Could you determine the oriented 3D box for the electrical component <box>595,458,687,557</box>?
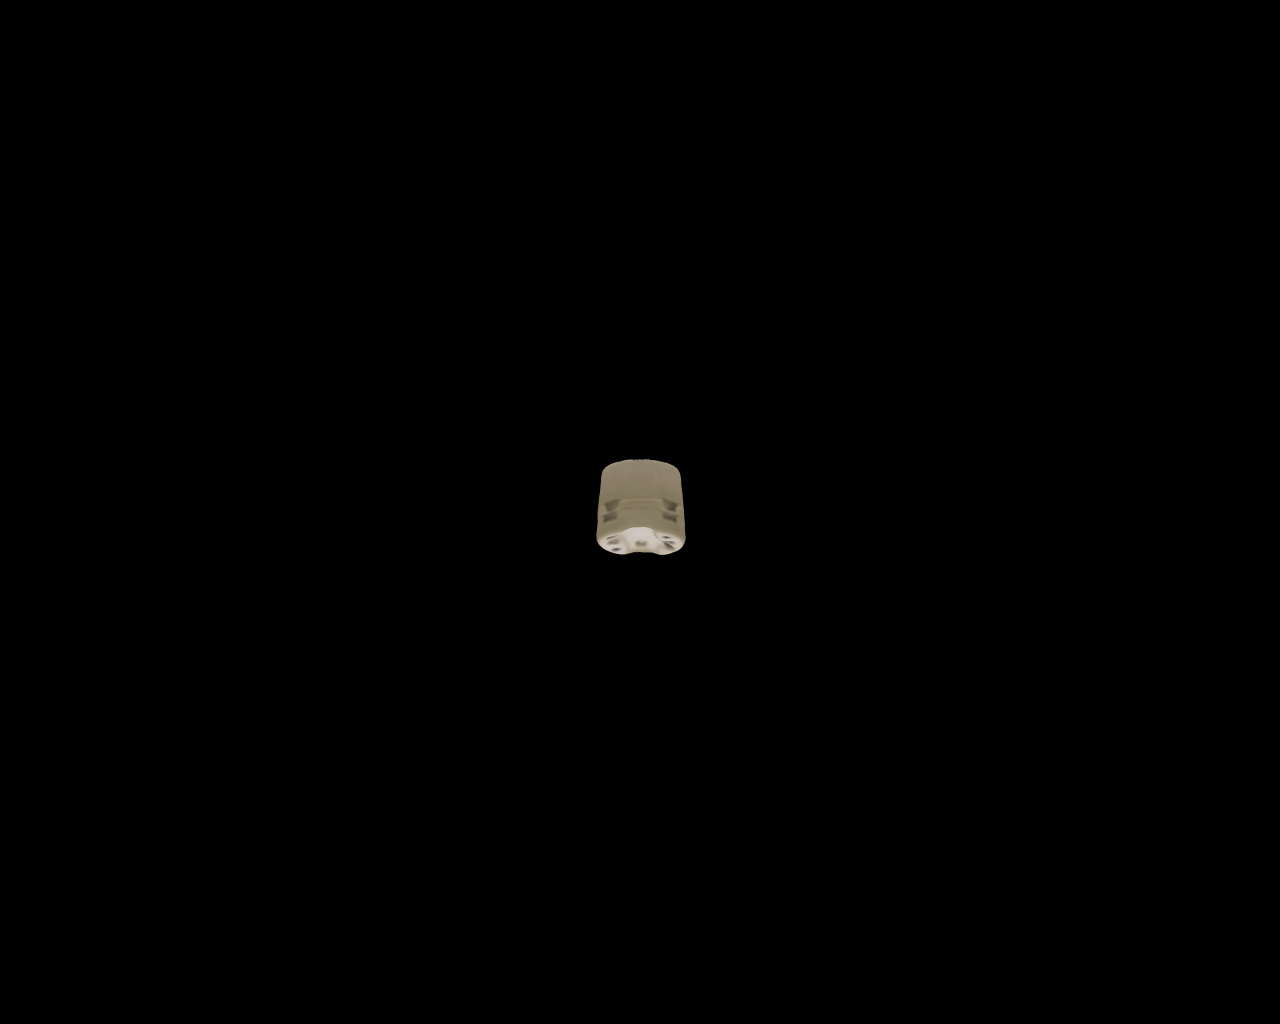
[{"bbox_3d":[0.001,-0.003,0.650,0.055,0.047,0.055,0,-18,0],"label":"electrical component"}]
